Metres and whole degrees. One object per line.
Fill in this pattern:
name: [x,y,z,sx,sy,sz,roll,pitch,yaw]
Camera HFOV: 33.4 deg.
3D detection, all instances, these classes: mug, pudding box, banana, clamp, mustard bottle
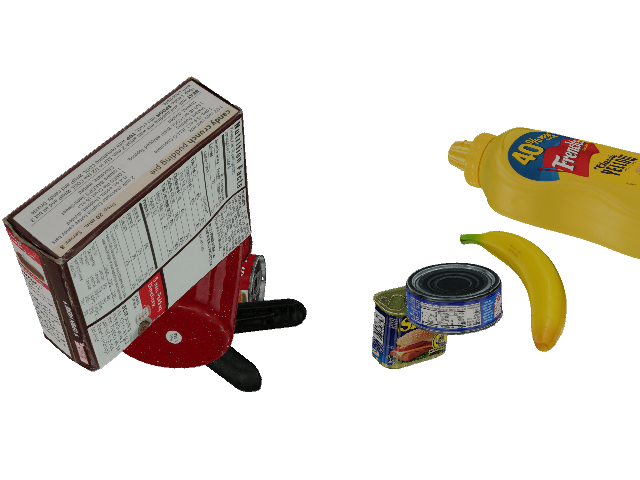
mug: [-0.105,0.032,0.700,0.117,0.081,0.093,-14,-41,21]
pudding box: [-0.081,-0.006,0.483,0.039,0.090,0.113,32,58,23]
banana: [0.218,0.043,1.128,0.069,0.037,0.198,-29,38,0]
clamp: [-0.099,0.069,0.902,0.172,0.039,0.120,17,26,22]
mustard bottle: [0.176,-0.040,0.753,0.192,0.058,0.096,19,37,33]

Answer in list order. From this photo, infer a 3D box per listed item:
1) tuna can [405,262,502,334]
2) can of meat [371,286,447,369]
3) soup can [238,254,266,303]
tuna can: [0.118,0.050,0.948,0.086,0.034,0.086,-4,21,1]
can of meat: [0.114,0.107,1.342,0.101,0.084,0.058,-12,30,-28]
soup can: [-0.112,0.044,1.095,0.102,0.068,0.068,6,1,9]
